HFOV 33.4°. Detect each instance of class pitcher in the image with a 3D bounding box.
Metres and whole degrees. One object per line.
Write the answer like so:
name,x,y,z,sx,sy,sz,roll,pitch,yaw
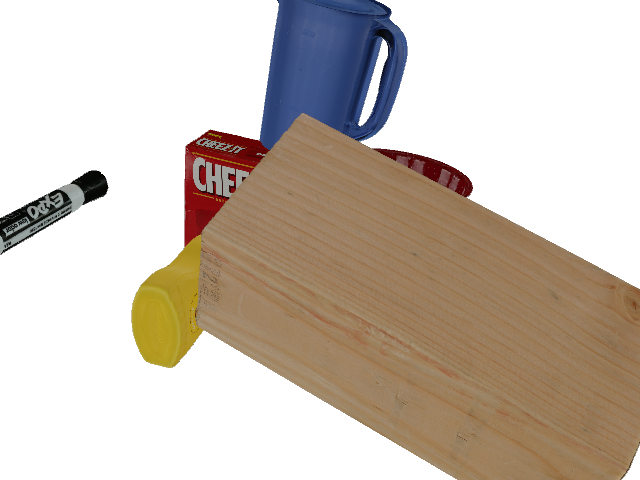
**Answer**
pitcher,0.003,-0.173,1.273,0.145,0.243,0.149,7,23,-14

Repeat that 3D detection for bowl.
bowl,0.075,-0.045,1.117,0.162,0.055,0.162,6,23,-3

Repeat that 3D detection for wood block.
wood block,0.052,0.039,0.508,0.206,0.090,0.090,29,-34,12

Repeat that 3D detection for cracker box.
cracker box,-0.084,-0.012,1.313,0.164,0.214,0.072,14,29,20

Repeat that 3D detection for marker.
marker,-0.170,-0.017,0.651,0.020,0.020,0.121,0,22,28

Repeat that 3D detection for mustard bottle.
mustard bottle,-0.128,0.047,1.130,0.058,0.096,0.191,10,29,20
